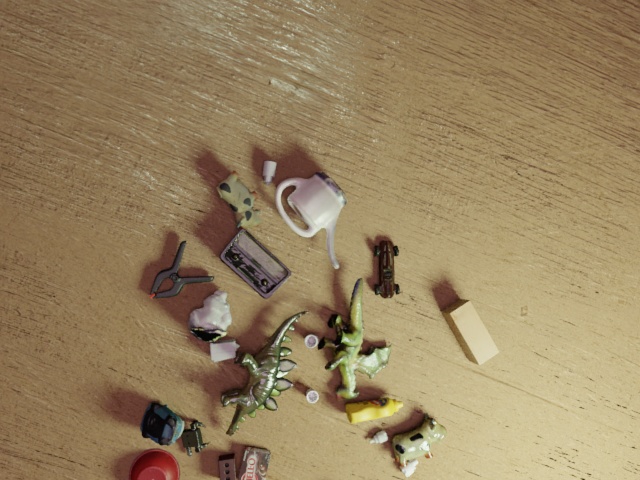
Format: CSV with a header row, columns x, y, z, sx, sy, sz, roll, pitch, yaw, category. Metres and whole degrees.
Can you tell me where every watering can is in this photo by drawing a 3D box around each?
x,y,z,sx,sy,sz,roll,pitch,yaw,category
0.005,-0.089,1.768,0.226,0.103,0.348,-42,90,-10,watering can

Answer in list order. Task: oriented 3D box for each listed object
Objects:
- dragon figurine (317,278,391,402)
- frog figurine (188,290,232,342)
x,y,z,sx,sy,sz,roll,pitch,yaw,category
0.139,0.360,1.769,0.241,0.122,0.412,30,83,-23,dragon figurine
-0.361,0.248,1.703,0.137,0.120,0.163,0,50,0,frog figurine
